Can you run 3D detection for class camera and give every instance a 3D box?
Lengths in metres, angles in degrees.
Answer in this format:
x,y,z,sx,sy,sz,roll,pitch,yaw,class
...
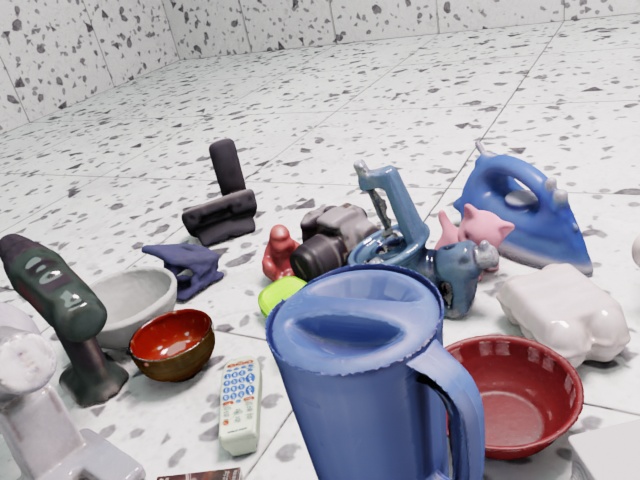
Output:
x,y,z,sx,sy,sz,roll,pitch,yaw,class
0.008,0.003,0.914,0.137,0.101,0.142,-31,33,-31,camera

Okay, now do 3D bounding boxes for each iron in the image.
x,y,z,sx,sy,sz,roll,pitch,yaw,class
0.310,-0.058,0.862,0.119,0.142,0.257,-21,29,-16,iron

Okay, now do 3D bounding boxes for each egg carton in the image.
x,y,z,sx,sy,sz,roll,pitch,yaw,class
0.285,0.088,0.680,0.107,0.069,0.150,-16,28,-7,egg carton

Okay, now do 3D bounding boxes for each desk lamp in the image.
x,y,z,sx,sy,sz,roll,pitch,yaw,class
-0.309,0.173,0.609,0.202,0.214,0.118,11,36,36,desk lamp

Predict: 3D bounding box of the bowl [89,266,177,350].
x,y,z,sx,sy,sz,roll,pitch,yaw,class
-0.288,0.112,0.860,0.167,0.075,0.167,-9,28,5,bowl

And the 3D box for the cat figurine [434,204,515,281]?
x,y,z,sx,sy,sz,roll,pitch,yaw,class
0.218,-0.007,0.832,0.067,0.118,0.127,-26,31,-24,cat figurine

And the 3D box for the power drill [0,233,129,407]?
x,y,z,sx,sy,sz,roll,pitch,yaw,class
-0.335,0.105,0.749,0.228,0.209,0.076,17,40,43,power drill

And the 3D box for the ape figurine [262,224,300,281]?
x,y,z,sx,sy,sz,roll,pitch,yaw,class
-0.061,0.018,0.924,0.078,0.092,0.076,-15,28,-4,ape figurine

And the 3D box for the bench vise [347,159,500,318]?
x,y,z,sx,sy,sz,roll,pitch,yaw,class
0.126,-0.010,0.765,0.207,0.220,0.121,-6,29,11,bench vise

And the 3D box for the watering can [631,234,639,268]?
x,y,z,sx,sy,sz,roll,pitch,yaw,class
0.451,-0.023,0.686,0.173,0.194,0.100,-30,33,-30,watering can

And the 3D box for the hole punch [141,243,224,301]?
x,y,z,sx,sy,sz,roll,pitch,yaw,class
-0.231,0.035,0.962,0.108,0.091,0.101,15,38,41,hole punch

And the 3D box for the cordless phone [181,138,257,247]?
x,y,z,sx,sy,sz,roll,pitch,yaw,class
-0.202,-0.095,1.090,0.148,0.185,0.093,-23,30,-18,cordless phone
